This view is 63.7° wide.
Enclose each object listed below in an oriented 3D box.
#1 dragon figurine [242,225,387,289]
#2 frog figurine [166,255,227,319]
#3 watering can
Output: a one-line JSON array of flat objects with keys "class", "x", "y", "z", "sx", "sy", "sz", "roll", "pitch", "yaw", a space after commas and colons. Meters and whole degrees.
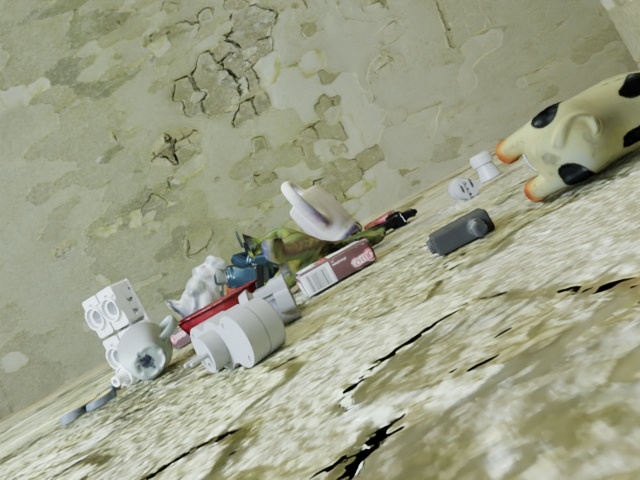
[{"class": "dragon figurine", "x": 0.001, "y": 0.011, "z": 0.883, "sx": 0.244, "sy": 0.123, "sz": 0.407, "roll": -20, "pitch": -5, "yaw": -13}, {"class": "frog figurine", "x": -0.262, "y": 0.123, "z": 1.203, "sx": 0.124, "sy": 0.160, "sz": 0.135, "roll": 39, "pitch": -8, "yaw": 41}, {"class": "watering can", "x": 0.004, "y": -0.064, "z": 1.268, "sx": 0.225, "sy": 0.103, "sz": 0.349, "roll": 43, "pitch": 7, "yaw": 2}]
